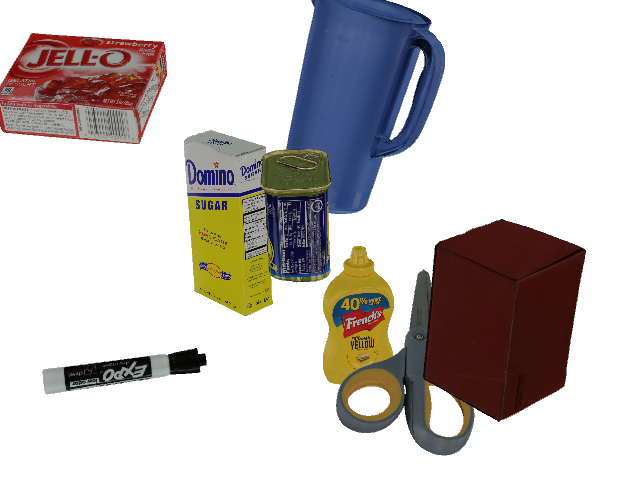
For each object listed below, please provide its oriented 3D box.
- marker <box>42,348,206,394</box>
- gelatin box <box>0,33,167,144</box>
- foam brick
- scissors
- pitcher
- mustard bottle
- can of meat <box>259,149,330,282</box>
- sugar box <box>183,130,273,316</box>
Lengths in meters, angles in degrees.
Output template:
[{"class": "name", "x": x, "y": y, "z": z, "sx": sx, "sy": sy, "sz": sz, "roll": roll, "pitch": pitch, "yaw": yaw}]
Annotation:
[{"class": "marker", "x": -0.146, "y": 0.098, "z": 0.802, "sx": 0.121, "sy": 0.020, "sz": 0.020, "roll": -7, "pitch": 1, "yaw": -11}, {"class": "gelatin box", "x": -0.146, "y": -0.095, "z": 0.655, "sx": 0.089, "sy": 0.030, "sz": 0.073, "roll": 5, "pitch": 43, "yaw": 5}, {"class": "foam brick", "x": 0.087, "y": 0.037, "z": 0.515, "sx": 0.052, "sy": 0.078, "sz": 0.051, "roll": -18, "pitch": 32, "yaw": -38}, {"class": "scissors", "x": 0.050, "y": 0.075, "z": 0.732, "sx": 0.096, "sy": 0.016, "sz": 0.202, "roll": 0, "pitch": 30, "yaw": -9}, {"class": "pitcher", "x": 0.040, "y": -0.154, "z": 1.220, "sx": 0.145, "sy": 0.243, "sz": 0.149, "roll": 11, "pitch": 22, "yaw": -11}, {"class": "mustard bottle", "x": 0.052, "y": 0.099, "z": 1.447, "sx": 0.096, "sy": 0.192, "sz": 0.058, "roll": -4, "pitch": 21, "yaw": -10}, {"class": "can of meat", "x": -0.020, "y": -0.022, "z": 0.902, "sx": 0.057, "sy": 0.084, "sz": 0.102, "roll": -2, "pitch": 23, "yaw": -1}, {"class": "sugar box", "x": -0.096, "y": -0.019, "z": 1.111, "sx": 0.048, "sy": 0.176, "sz": 0.093, "roll": -23, "pitch": 30, "yaw": -38}]
